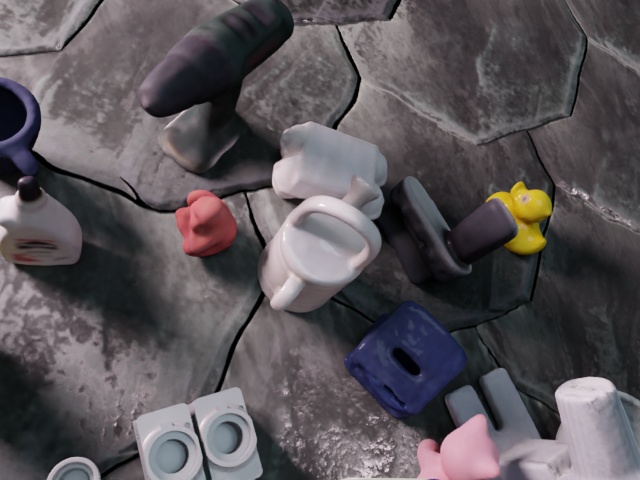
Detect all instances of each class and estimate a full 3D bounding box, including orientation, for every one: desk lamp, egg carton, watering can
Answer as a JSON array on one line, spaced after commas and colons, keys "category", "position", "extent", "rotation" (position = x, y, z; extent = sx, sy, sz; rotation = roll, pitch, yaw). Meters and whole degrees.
[{"category": "desk lamp", "position": [0.261, 0.236, 0.619], "extent": [0.118, 0.213, 0.203], "rotation": [-20, 77, -26]}, {"category": "egg carton", "position": [0.015, -0.086, 0.735], "extent": [0.150, 0.069, 0.107], "rotation": [16, 64, -14]}, {"category": "watering can", "position": [0.004, 0.001, 0.625], "extent": [0.101, 0.193, 0.173], "rotation": [18, 64, -13]}]

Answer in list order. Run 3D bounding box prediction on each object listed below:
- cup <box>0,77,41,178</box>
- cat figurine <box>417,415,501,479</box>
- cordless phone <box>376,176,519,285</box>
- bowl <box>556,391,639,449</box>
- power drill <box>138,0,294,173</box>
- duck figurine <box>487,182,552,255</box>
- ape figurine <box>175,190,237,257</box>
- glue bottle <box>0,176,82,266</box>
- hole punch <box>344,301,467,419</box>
[{"category": "cup", "position": [-0.327, -0.098, 0.594], "extent": [0.092, 0.094, 0.118], "rotation": [-39, 86, -29]}, {"category": "cat figurine", "position": [0.144, 0.255, 0.621], "extent": [0.067, 0.117, 0.128], "rotation": [46, 61, 2]}, {"category": "cordless phone", "position": [0.161, -0.031, 0.703], "extent": [0.094, 0.184, 0.147], "rotation": [-29, 81, -28]}, {"category": "bowl", "position": [0.355, 0.277, 0.717], "extent": [0.168, 0.074, 0.167], "rotation": [8, 67, -18]}, {"category": "power drill", "position": [-0.120, -0.164, 0.635], "extent": [0.075, 0.208, 0.230], "rotation": [37, 61, -3]}, {"category": "duck figurine", "position": [0.293, -0.034, 0.812], "extent": [0.078, 0.086, 0.104], "rotation": [-26, 80, -27]}, {"category": "ape figurine", "position": [-0.127, -0.022, 0.642], "extent": [0.076, 0.092, 0.078], "rotation": [25, 63, -10]}, {"category": "glue bottle", "position": [-0.268, -0.019, 0.540], "extent": [0.078, 0.173, 0.037], "rotation": [-2, 70, -21]}, {"category": "hole punch", "position": [0.099, 0.141, 0.664], "extent": [0.108, 0.091, 0.101], "rotation": [45, 61, 1]}]
